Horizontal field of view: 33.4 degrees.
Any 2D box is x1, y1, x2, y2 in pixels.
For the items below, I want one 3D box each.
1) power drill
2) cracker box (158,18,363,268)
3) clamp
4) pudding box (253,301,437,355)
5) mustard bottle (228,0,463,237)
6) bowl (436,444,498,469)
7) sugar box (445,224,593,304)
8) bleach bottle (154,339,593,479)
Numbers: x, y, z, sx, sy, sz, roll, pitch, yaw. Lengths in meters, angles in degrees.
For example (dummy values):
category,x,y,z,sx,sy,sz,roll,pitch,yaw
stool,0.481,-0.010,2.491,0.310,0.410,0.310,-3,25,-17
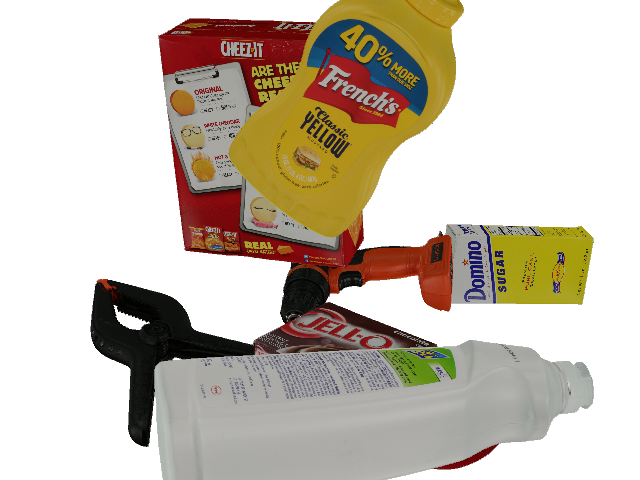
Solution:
category,x,y,z,sx,sy,sz,roll,pitch,yaw
power drill,0.054,0.043,1.205,0.188,0.057,0.184,0,29,10
cracker box,-0.049,-0.089,0.970,0.164,0.214,0.072,6,28,18
clamp,-0.140,0.095,0.991,0.164,0.036,0.210,-16,39,-30
pudding box,0.018,0.092,0.816,0.114,0.039,0.089,21,32,36
mustard bottle,0.029,-0.098,0.675,0.096,0.192,0.058,40,27,2
bowl,0.120,0.182,1.075,0.162,0.055,0.162,1,24,-1
sugar box,0.239,0.030,1.310,0.176,0.093,0.048,-1,21,-11
bleach bottle,0.036,0.098,0.602,0.250,0.068,0.102,-4,20,-11
